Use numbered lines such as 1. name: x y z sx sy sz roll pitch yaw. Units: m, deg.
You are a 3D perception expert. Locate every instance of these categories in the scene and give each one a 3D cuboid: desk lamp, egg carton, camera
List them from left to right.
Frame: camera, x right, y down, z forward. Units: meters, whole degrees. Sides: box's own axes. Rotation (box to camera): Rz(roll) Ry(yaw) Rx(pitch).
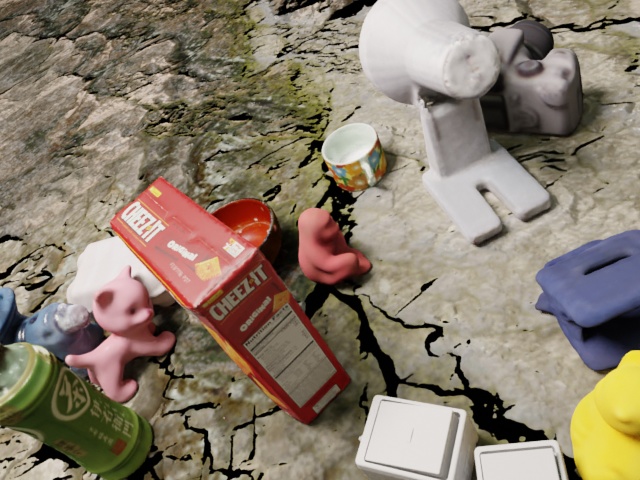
1. egg carton: -0.246 0.045 0.731 0.150 0.070 0.107 -15 46 15
2. desk lamp: 0.139 -0.142 0.597 0.118 0.214 0.202 -29 44 1
3. camera: 0.243 -0.207 0.682 0.142 0.101 0.137 14 59 35

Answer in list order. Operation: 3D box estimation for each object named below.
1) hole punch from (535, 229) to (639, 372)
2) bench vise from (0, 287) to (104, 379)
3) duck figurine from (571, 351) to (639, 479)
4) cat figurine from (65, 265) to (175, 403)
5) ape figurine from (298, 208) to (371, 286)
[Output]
1. hole punch: 0.241 0.038 0.475 0.108 0.091 0.101 -25 45 5
2. bench vise: -0.371 0.083 0.654 0.207 0.220 0.121 -26 45 4
3. duck figurine: 0.220 0.128 0.409 0.077 0.086 0.105 14 59 35
4. cat figurine: -0.228 0.098 0.641 0.067 0.118 0.128 17 61 37
5. ape figurine: 0.006 0.002 0.625 0.076 0.092 0.077 -16 46 14
